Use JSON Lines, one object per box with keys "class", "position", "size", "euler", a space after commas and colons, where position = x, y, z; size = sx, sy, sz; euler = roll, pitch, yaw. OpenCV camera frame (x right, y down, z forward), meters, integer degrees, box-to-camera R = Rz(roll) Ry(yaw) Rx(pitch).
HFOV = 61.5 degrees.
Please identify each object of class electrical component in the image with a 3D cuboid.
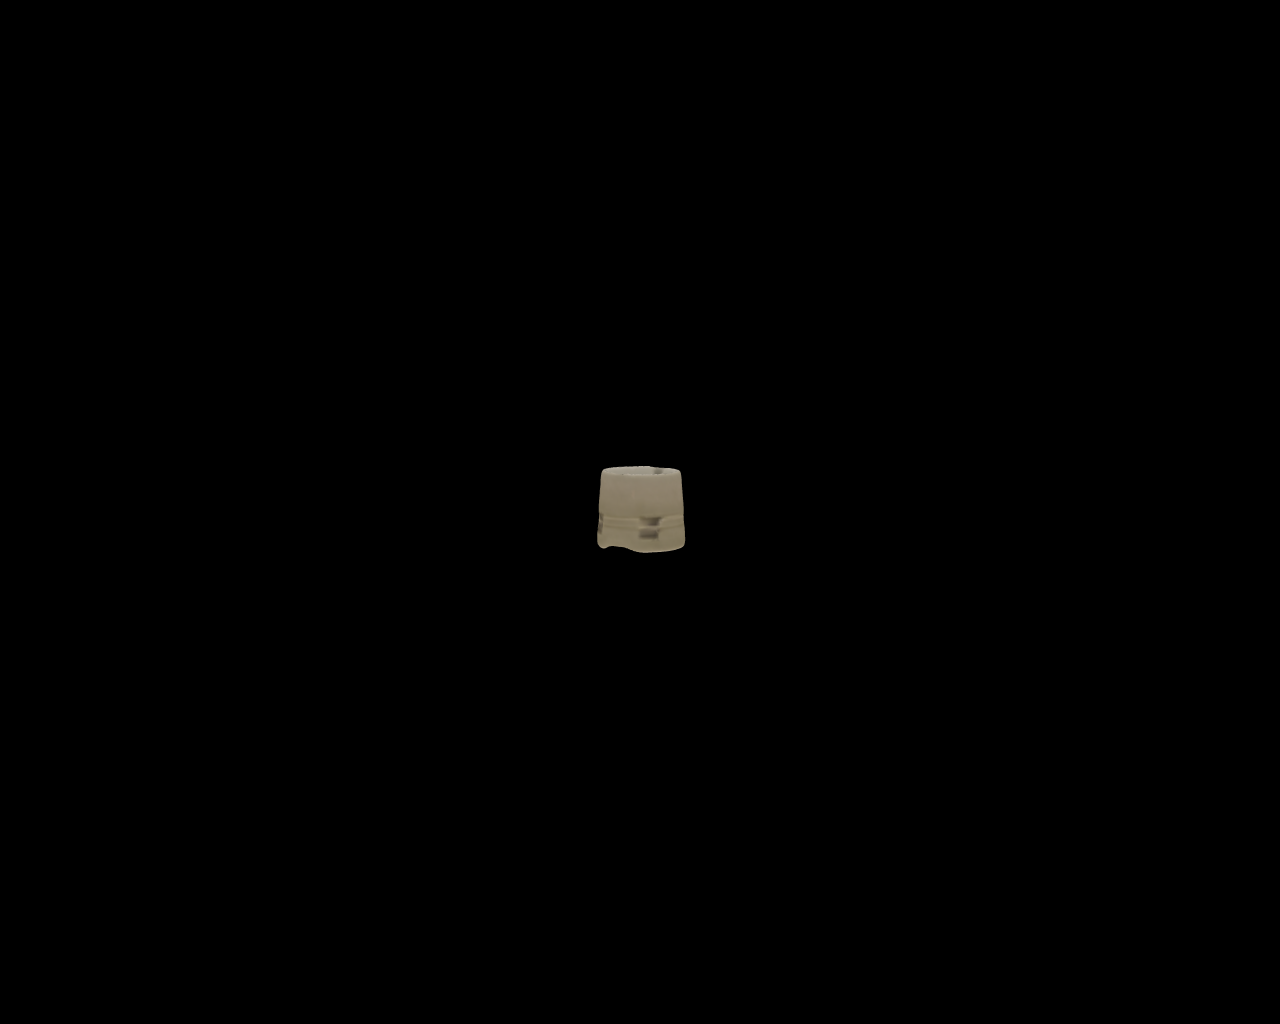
{"class": "electrical component", "position": [0.001, -0.003, 0.650], "size": [0.055, 0.047, 0.055], "euler": [0, 9, 0]}
